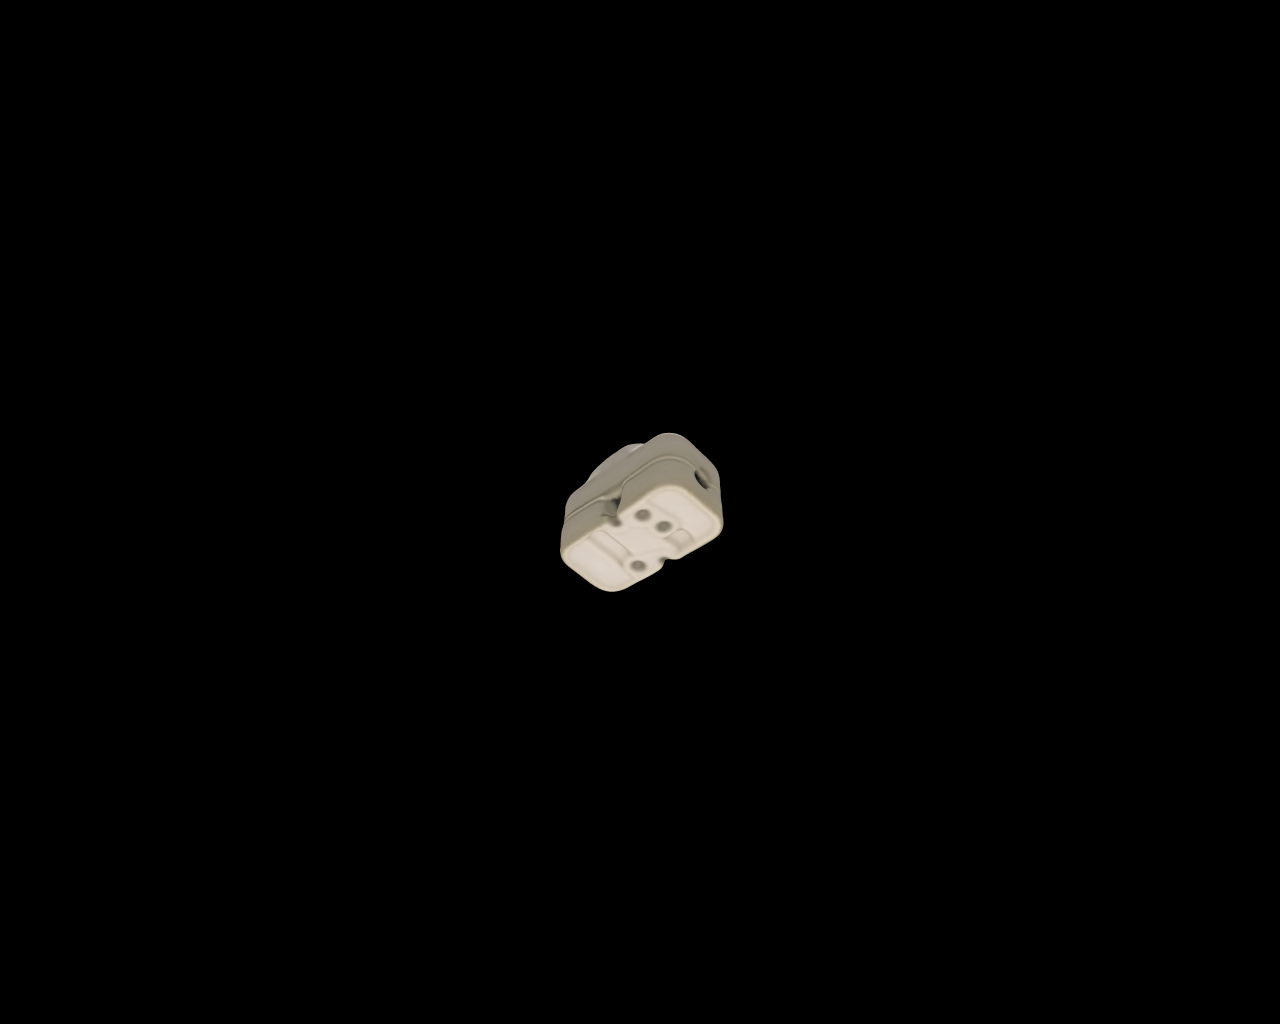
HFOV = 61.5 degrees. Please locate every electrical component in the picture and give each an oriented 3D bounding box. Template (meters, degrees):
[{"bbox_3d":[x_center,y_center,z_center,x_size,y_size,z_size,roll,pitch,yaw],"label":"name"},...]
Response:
[{"bbox_3d":[0.001,-0.003,0.650,0.095,0.059,0.053,-32,-54,27],"label":"electrical component"}]
